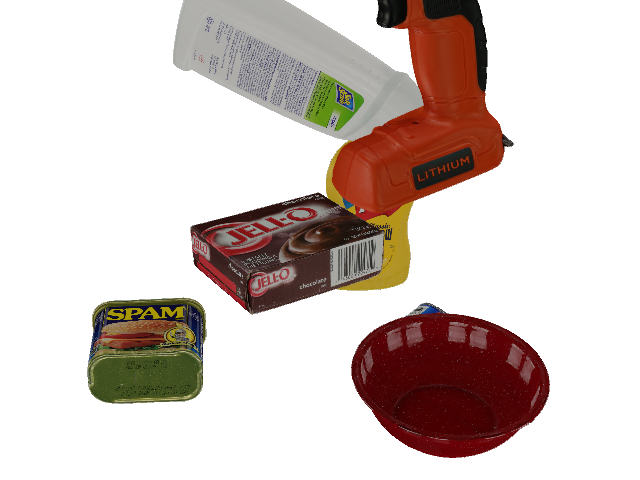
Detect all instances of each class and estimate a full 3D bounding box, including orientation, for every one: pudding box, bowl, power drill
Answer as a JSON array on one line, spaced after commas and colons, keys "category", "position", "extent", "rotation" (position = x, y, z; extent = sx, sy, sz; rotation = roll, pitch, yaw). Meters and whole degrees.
[{"category": "pudding box", "position": [-0.024, 0.006, 0.767], "extent": [0.113, 0.039, 0.090], "rotation": [-14, 29, -29]}, {"category": "bowl", "position": [0.105, 0.128, 0.885], "extent": [0.162, 0.055, 0.162], "rotation": [1, 33, -1]}, {"category": "power drill", "position": [0.040, -0.112, 0.586], "extent": [0.184, 0.188, 0.057], "rotation": [-20, 36, -23]}]

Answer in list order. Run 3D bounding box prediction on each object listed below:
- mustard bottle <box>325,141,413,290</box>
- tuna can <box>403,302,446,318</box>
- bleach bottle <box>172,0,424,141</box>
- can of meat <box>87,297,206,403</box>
[{"category": "mustard bottle", "position": [0.052, -0.046, 1.078], "extent": [0.096, 0.192, 0.058], "rotation": [-2, 21, -21]}, {"category": "tuna can", "position": [0.134, 0.119, 1.269], "extent": [0.033, 0.086, 0.086], "rotation": [-34, 15, -24]}, {"category": "bleach bottle", "position": [-0.003, -0.135, 0.914], "extent": [0.251, 0.068, 0.103], "rotation": [31, -36, 7]}, {"category": "can of meat", "position": [-0.151, 0.096, 0.930], "extent": [0.102, 0.057, 0.084], "rotation": [-2, 28, -5]}]
